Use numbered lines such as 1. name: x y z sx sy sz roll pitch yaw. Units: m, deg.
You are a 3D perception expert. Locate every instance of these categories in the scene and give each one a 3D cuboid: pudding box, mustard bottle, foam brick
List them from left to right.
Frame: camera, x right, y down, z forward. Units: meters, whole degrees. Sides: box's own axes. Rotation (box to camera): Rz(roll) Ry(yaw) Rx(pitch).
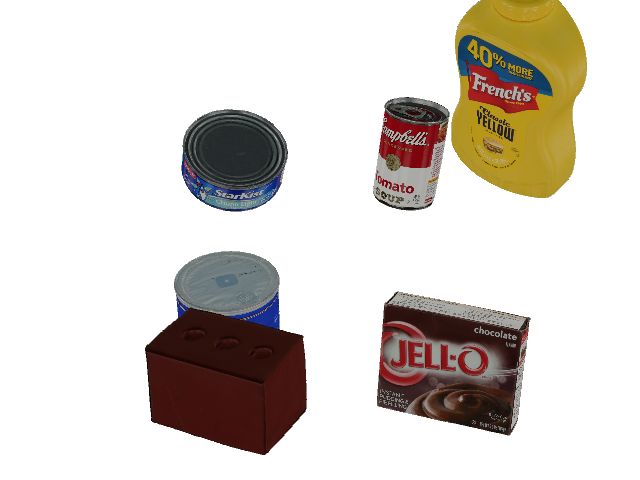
1. foam brick: -0.053 0.080 0.610 0.078 0.051 0.052 12 27 21
2. pudding box: 0.103 0.095 0.841 0.114 0.090 0.039 9 21 18
3. mustard bottle: 0.140 -0.119 0.755 0.096 0.191 0.058 34 62 28

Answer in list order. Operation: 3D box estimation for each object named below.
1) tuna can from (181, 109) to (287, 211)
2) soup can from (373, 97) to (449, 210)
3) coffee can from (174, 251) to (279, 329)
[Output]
1. tuna can: -0.071 -0.066 0.878 0.086 0.086 0.034 0 -37 -11
2. soup can: 0.094 -0.091 1.126 0.068 0.102 0.068 5 29 -3
3. coffee can: -0.091 0.096 1.075 0.103 0.140 0.103 0 33 0
